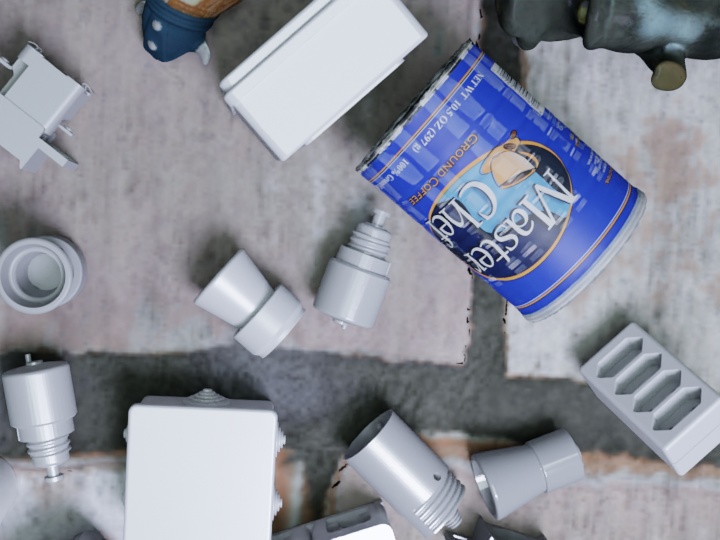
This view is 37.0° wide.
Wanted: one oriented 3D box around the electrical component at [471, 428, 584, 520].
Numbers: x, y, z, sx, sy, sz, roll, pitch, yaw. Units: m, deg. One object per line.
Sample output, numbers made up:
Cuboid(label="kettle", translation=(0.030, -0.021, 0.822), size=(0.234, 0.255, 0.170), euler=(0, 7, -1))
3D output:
Cuboid(label="electrical component", translation=(0.109, 0.127, 0.684), size=(0.065, 0.044, 0.044), euler=(-19, 95, -7))

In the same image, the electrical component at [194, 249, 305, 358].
Cuboid(label="electrical component", translation=(-0.067, 0.021, 0.662), size=(0.055, 0.045, 0.045), euler=(42, 90, -6))

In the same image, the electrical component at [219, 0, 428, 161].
Cuboid(label="electrical component", translation=(-0.024, -0.117, 0.625), size=(0.109, 0.109, 0.056), euler=(-41, 98, -1))

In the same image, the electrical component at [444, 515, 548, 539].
Cuboid(label="electrical component", translation=(0.091, 0.198, 0.687), size=(0.081, 0.042, 0.063), euler=(18, 94, -4))

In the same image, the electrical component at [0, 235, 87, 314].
Cuboid(label="electrical component", translation=(-0.190, 0.002, 0.647), size=(0.045, 0.055, 0.045), euler=(0, 94, -4))

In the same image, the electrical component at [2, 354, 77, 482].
Cuboid(label="electrical component", translation=(-0.194, 0.091, 0.660), size=(0.040, 0.040, 0.078), euler=(-9, 95, -3))

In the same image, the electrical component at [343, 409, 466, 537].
Cuboid(label="electrical component", translation=(0.033, 0.132, 0.677), size=(0.043, 0.043, 0.081), euler=(-45, 95, 0))

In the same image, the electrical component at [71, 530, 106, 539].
Cuboid(label="electrical component", translation=(-0.171, 0.203, 0.650), size=(0.051, 0.080, 0.080), euler=(-22, 95, 3))

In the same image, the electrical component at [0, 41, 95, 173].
Cuboid(label="electrical component", translation=(-0.198, -0.098, 0.647), size=(0.081, 0.042, 0.063), euler=(39, 89, -6))

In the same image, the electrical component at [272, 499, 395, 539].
Cuboid(label="electrical component", translation=(-0.042, 0.214, 0.668), size=(0.150, 0.062, 0.089), euler=(-17, 95, -3))

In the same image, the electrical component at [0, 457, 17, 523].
Cuboid(label="electrical component", translation=(-0.242, 0.156, 0.642), size=(0.044, 0.077, 0.079), euler=(20, 92, -5))

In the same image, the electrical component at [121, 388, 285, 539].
Cuboid(label="electrical component", translation=(-0.097, 0.124, 0.665), size=(0.100, 0.048, 0.099), euler=(3, 94, -4))

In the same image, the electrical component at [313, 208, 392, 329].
Cuboid(label="electrical component", translation=(0.000, 0.000, 0.668), size=(0.040, 0.040, 0.078), euler=(20, 92, -5))

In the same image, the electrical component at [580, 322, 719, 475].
Cuboid(label="electrical component", translation=(0.192, 0.088, 0.676), size=(0.047, 0.083, 0.075), euler=(-42, 134, -1))
